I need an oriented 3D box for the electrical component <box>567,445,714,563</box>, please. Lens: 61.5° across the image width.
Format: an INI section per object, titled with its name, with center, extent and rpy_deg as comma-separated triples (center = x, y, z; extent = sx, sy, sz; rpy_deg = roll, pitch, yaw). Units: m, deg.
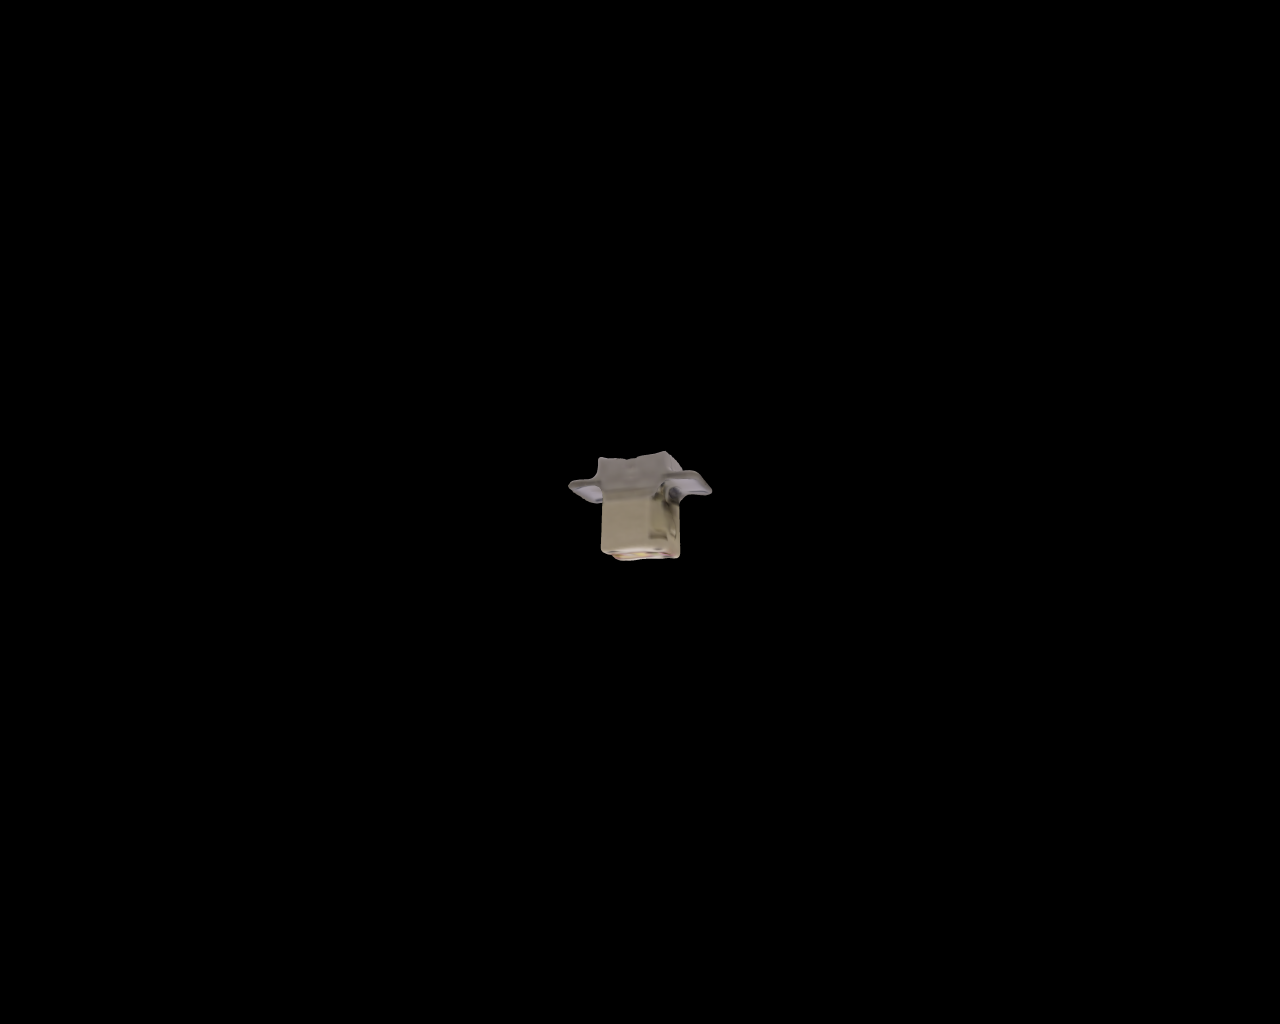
[electrical component]
center = 0.001, -0.003, 0.650
extent = 0.081, 0.064, 0.042
rpy_deg = -5, -15, 18
